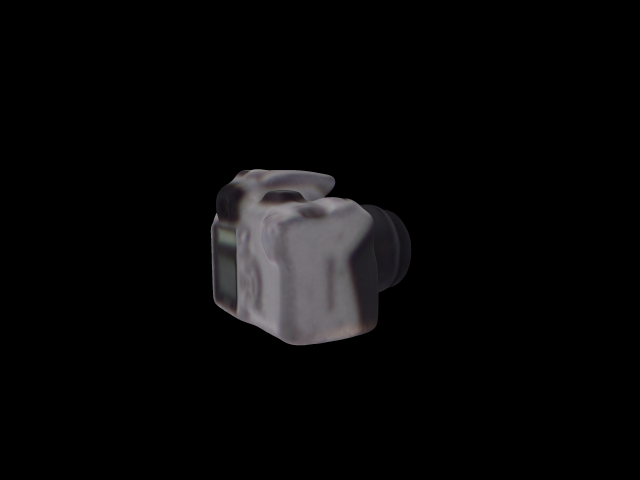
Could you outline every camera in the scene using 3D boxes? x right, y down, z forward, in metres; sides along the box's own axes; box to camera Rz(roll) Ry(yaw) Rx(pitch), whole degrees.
[{"bbox_3d":[0.004,0.001,0.400,0.137,0.101,0.142,-4,7,-29],"label":"camera"}]
